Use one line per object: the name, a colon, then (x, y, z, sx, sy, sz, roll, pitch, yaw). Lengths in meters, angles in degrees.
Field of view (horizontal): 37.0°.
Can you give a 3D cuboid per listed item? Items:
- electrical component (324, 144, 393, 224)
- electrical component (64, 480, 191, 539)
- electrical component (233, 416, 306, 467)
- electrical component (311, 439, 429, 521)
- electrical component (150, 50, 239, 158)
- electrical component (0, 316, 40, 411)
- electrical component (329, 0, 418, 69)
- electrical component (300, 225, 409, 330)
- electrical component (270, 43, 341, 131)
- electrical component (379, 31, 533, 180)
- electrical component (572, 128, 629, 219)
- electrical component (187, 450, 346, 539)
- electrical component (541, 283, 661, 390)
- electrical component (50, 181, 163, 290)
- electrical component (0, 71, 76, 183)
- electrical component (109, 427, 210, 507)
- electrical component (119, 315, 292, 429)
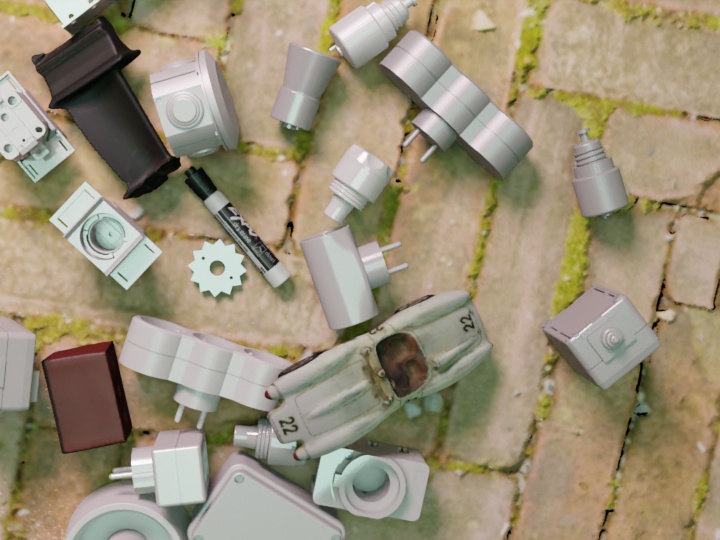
electrical component: (-0.006, -0.067, 0.878, 0.043, 0.043, 0.062, 34, 93, -7)
electrical component: (-0.192, 0.233, 0.880, 0.108, 0.060, 0.108, 0, 95, -5)
electrical component: (-0.073, 0.140, 0.891, 0.062, 0.043, 0.043, 6, 95, -4)
electrical component: (0.008, 0.172, 0.894, 0.089, 0.055, 0.050, 11, 94, -6)
electrical component: (-0.128, -0.128, 0.845, 0.051, 0.080, 0.080, -16, 96, 2)
electrical component: (-0.294, 0.071, 0.848, 0.061, 0.096, 0.061, 4, 96, -33)
electrical component: (0.011, -0.196, 0.870, 0.078, 0.040, 0.040, -35, 97, -1)
electrical component: (0.000, 0.000, 0.884, 0.079, 0.044, 0.077, -19, 97, -3)
electrical component: (-0.047, -0.146, 0.870, 0.044, 0.044, 0.065, 20, 98, -6)
electrical component: (0.067, -0.121, 0.875, 0.138, 0.052, 0.073, 42, 91, -7)
electrical component: (0.196, -0.079, 0.896, 0.040, 0.040, 0.078, -18, 96, -3)
electrical component: (-0.077, 0.212, 0.887, 0.113, 0.057, 0.078, 34, 92, -10)
electrical component: (0.200, 0.057, 0.880, 0.062, 0.096, 0.061, -39, 97, 0)
electrical component: (-0.200, -0.028, 0.855, 0.081, 0.064, 0.042, 44, 91, -7)
electrical component: (-0.268, -0.112, 0.842, 0.042, 0.064, 0.081, -40, 97, 0)
electrical component: (-0.164, 0.161, 0.874, 0.077, 0.066, 0.047, -5, 96, -5)
electrical component: (-0.129, 0.092, 0.877, 0.138, 0.052, 0.073, 18, 93, -7)
